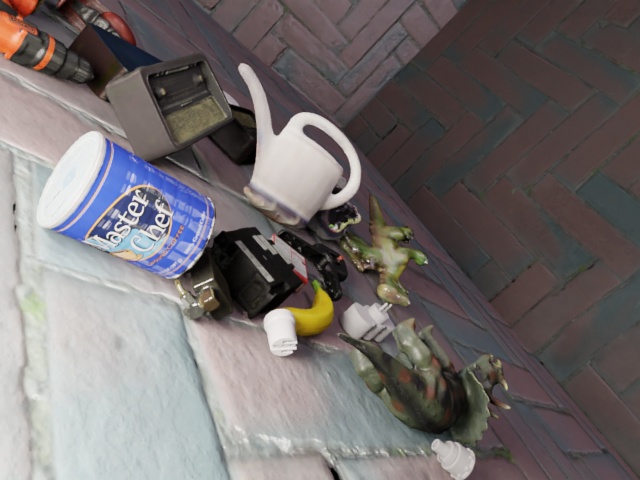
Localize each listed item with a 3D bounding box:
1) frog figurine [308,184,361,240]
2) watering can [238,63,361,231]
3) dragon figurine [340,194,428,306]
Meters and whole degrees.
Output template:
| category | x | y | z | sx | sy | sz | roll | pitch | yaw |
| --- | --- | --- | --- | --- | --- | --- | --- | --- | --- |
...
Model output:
| category | x | y | z | sx | sy | sz | roll | pitch | yaw |
| --- | --- | --- | --- | --- | --- | --- | --- | --- | --- |
| frog figurine | 0.004 | -0.061 | 1.209 | 0.136 | 0.124 | 0.159 | 29 | -16 | -27 |
| watering can | -0.068 | -0.156 | 0.995 | 0.344 | 0.225 | 0.105 | 35 | -3 | -30 |
| dragon figurine | 0.139 | 0.008 | 1.309 | 0.241 | 0.120 | 0.419 | 18 | 36 | -44 |
